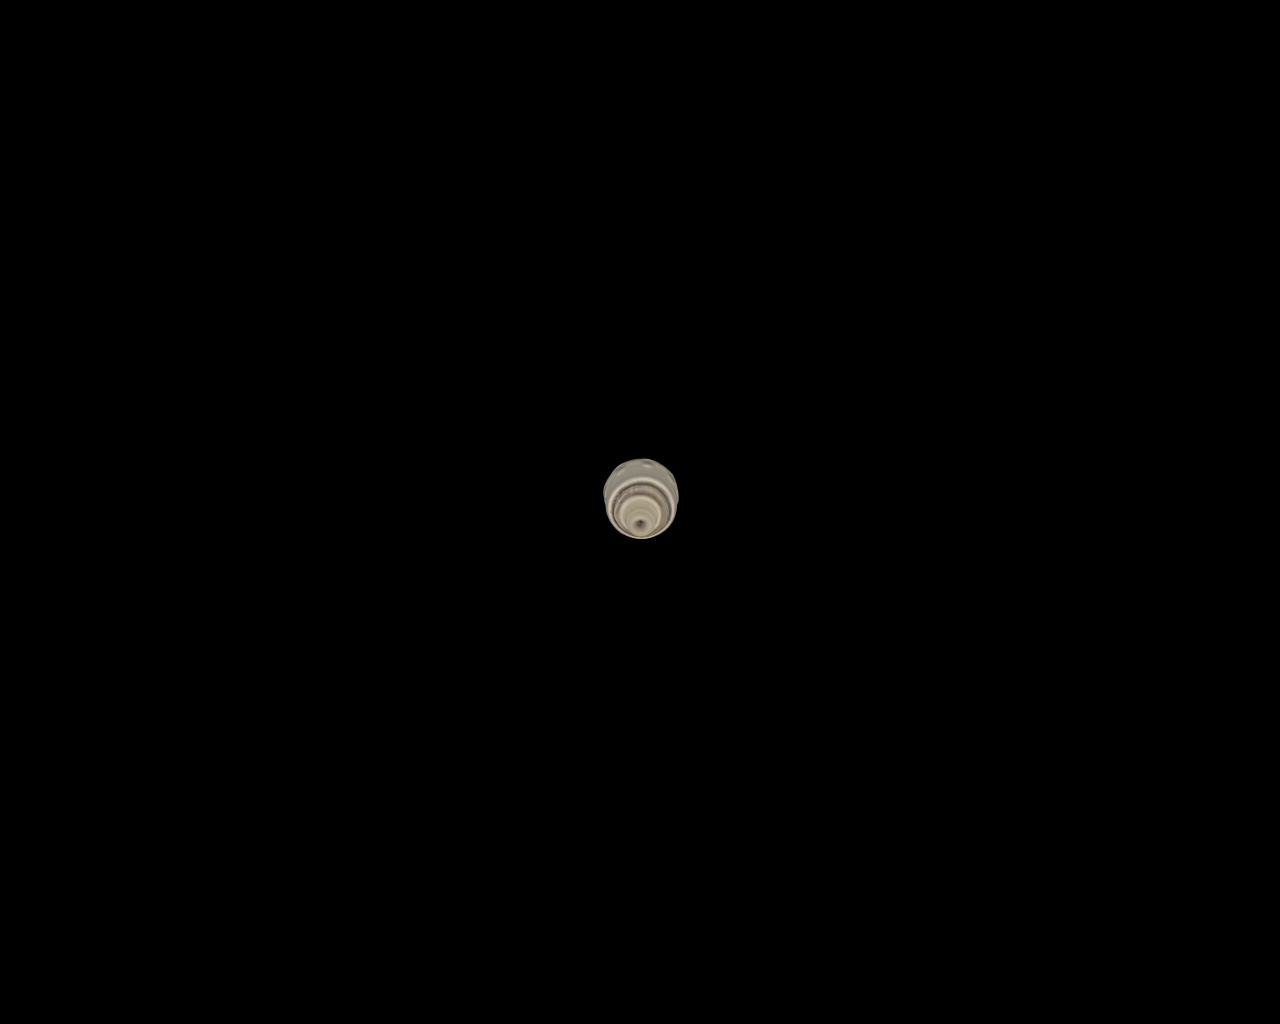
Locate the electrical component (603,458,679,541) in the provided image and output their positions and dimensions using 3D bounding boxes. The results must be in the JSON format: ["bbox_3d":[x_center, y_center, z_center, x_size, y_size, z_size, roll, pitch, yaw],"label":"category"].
[{"bbox_3d":[0.001,-0.003,0.650,0.048,0.048,0.062,0,21,0],"label":"electrical component"}]
